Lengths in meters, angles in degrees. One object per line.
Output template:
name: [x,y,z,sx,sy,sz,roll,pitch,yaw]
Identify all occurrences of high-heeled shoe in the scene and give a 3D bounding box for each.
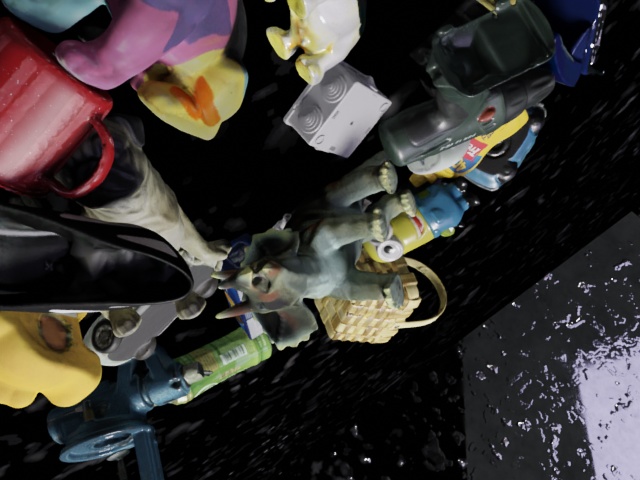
high-heeled shoe: [-0.199,0.014,0.314,0.248,0.145,0.086,-1,106,-58]

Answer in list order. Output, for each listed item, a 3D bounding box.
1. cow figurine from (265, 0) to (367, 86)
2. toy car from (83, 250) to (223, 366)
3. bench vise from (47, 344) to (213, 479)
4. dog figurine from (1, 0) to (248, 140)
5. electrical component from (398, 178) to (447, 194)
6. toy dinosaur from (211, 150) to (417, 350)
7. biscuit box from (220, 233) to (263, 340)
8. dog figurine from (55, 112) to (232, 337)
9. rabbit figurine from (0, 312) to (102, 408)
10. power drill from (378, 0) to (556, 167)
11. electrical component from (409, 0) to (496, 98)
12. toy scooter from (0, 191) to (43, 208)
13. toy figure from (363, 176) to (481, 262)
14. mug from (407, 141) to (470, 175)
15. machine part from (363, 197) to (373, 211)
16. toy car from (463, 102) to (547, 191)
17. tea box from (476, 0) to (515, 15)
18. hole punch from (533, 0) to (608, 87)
cow figurine: [0.001,-0.214,0.430,0.098,0.068,0.167,-39,159,-13]
toy car: [-0.203,0.079,0.655,0.201,0.056,0.073,-45,148,7]
bench vise: [-0.243,0.263,0.712,0.224,0.241,0.128,-17,154,-10]
dog figurine: [-0.074,-0.187,0.333,0.219,0.109,0.191,-49,152,13]
electrical component: [0.171,-0.082,0.902,0.075,0.048,0.119,-34,154,-13]
toy dinosaur: [0.011,-0.010,0.667,0.192,0.131,0.405,-9,-155,21]
biscuit box: [-0.101,0.071,0.769,0.059,0.063,0.202,-30,153,-17]
dog figurine: [-0.196,-0.019,0.489,0.172,0.121,0.190,-18,127,18]
rabbit figurine: [-0.318,0.117,0.496,0.173,0.122,0.162,-24,167,14]
power drill: [0.174,-0.167,0.574,0.232,0.086,0.207,-25,175,0]
electrical component: [0.185,-0.225,0.675,0.115,0.058,0.134,-42,154,11]
toy scooter: [-0.282,-0.004,0.392,0.184,0.075,0.135,-11,140,-39]
toy figure: [0.149,-0.027,0.817,0.180,0.082,0.089,-31,156,3]
mug: [0.161,-0.127,0.718,0.110,0.080,0.107,-8,-161,32]
machine part: [0.065,-0.038,0.846,0.084,0.039,0.138,-33,157,6]
toy car: [0.288,-0.165,0.882,0.161,0.109,0.103,-58,174,10]
tea box: [0.192,-0.309,0.498,0.169,0.098,0.068,-48,153,21]
hole punch: [0.285,-0.255,0.685,0.092,0.142,0.115,-36,141,-12]
